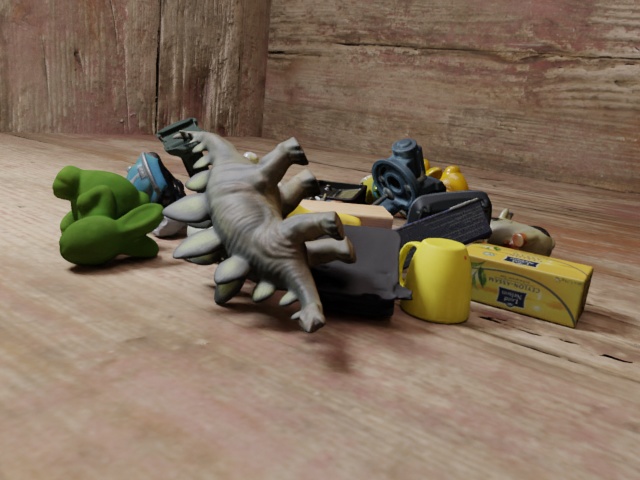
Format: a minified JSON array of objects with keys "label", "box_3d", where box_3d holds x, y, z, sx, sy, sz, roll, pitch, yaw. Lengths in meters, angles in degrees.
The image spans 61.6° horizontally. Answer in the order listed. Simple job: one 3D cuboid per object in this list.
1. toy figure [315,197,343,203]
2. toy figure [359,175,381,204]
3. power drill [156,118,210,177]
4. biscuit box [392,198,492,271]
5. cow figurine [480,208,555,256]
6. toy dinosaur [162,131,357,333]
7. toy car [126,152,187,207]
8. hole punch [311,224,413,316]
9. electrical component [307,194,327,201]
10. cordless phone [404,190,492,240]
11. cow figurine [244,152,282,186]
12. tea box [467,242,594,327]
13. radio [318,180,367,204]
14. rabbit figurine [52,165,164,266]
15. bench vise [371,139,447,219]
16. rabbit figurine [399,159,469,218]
[{"label":"toy figure","box_3d":[0.039,-0.038,1.021,0.058,0.064,0.155,6,22,-36]},{"label":"toy figure","box_3d":[0.151,-0.121,1.301,0.082,0.089,0.180,35,-15,-21]},{"label":"power drill","box_3d":[-0.215,-0.106,0.958,0.086,0.207,0.232,-22,35,-15]},{"label":"biscuit box","box_3d":[0.160,-0.002,0.816,0.203,0.062,0.059,-19,-5,-22]},{"label":"cow figurine","box_3d":[0.352,-0.007,1.011,0.127,0.085,0.195,-7,16,-24]},{"label":"toy dinosaur","box_3d":[-0.095,-0.045,0.683,0.199,0.104,0.472,-26,42,-2]},{"label":"toy car","box_3d":[-0.304,-0.078,0.973,0.103,0.109,0.161,-26,-22,0]},{"label":"hole punch","box_3d":[0.044,0.051,0.683,0.142,0.092,0.116,9,46,5]},{"label":"electrical component","box_3d":[-0.026,-0.051,1.008,0.045,0.078,0.102,21,-21,-22]},{"label":"cordless phone","box_3d":[0.222,-0.023,0.987,0.147,0.088,0.184,-6,-12,-7]},{"label":"cow figurine","box_3d":[-0.123,-0.082,1.052,0.167,0.068,0.098,49,48,2]},{"label":"tea box","box_3d":[0.283,0.057,0.757,0.170,0.068,0.098,15,16,29]},{"label":"radio","box_3d":[0.026,-0.083,1.201,0.131,0.073,0.229,8,14,10]},{"label":"rabbit figurine","box_3d":[-0.312,-0.014,0.778,0.159,0.121,0.170,9,31,-16]},{"label":"bench vise","box_3d":[0.152,-0.081,1.111,0.240,0.223,0.129,-38,53,-23]},{"label":"rabbit figurine","box_3d":[0.272,-0.108,1.303,0.173,0.162,0.122,-16,32,-14]}]
